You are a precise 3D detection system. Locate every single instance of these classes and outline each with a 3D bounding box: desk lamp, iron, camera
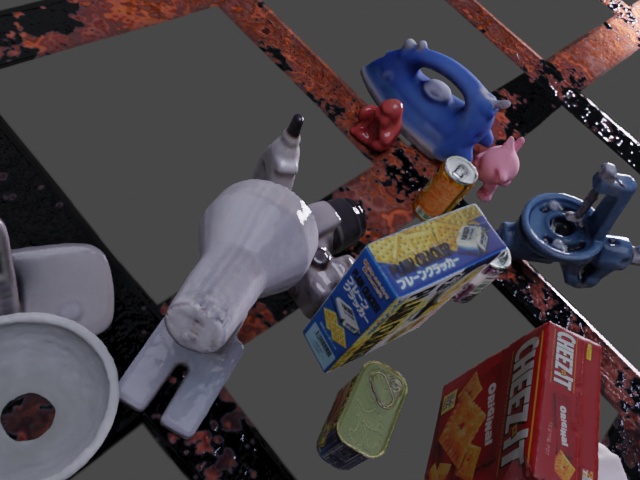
[{"bbox_3d":[-0.101,0.067,0.575,0.118,0.213,0.203,29,53,-1],"label":"desk lamp"},{"bbox_3d":[0.185,-0.247,0.938,0.258,0.141,0.119,43,54,8],"label":"iron"},{"bbox_3d":[0.007,0.003,0.730,0.137,0.100,0.143,-28,72,-33],"label":"camera"}]

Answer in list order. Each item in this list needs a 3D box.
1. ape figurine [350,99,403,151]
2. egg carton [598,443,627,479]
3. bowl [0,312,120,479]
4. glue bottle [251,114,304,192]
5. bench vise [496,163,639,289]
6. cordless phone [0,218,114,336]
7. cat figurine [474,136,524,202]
[{"bbox_3d":[0.099,-0.185,0.894,0.076,0.092,0.077,2,58,-20],"label":"ape figurine"},{"bbox_3d":[0.314,0.314,0.672,0.107,0.069,0.150,3,58,-20],"label":"egg carton"},{"bbox_3d":[-0.275,0.157,0.533,0.168,0.074,0.167,11,56,-15],"label":"bowl"},{"bbox_3d":[-0.050,-0.096,0.726,0.037,0.173,0.078,-1,59,-22],"label":"glue bottle"},{"bbox_3d":[0.393,-0.028,0.831,0.208,0.219,0.121,3,58,-20],"label":"bench vise"},{"bbox_3d":[-0.274,0.033,0.545,0.148,0.185,0.094,-12,64,-28],"label":"cordless phone"},{"bbox_3d":[0.287,-0.123,0.913,0.067,0.117,0.128,44,54,10],"label":"cat figurine"}]
